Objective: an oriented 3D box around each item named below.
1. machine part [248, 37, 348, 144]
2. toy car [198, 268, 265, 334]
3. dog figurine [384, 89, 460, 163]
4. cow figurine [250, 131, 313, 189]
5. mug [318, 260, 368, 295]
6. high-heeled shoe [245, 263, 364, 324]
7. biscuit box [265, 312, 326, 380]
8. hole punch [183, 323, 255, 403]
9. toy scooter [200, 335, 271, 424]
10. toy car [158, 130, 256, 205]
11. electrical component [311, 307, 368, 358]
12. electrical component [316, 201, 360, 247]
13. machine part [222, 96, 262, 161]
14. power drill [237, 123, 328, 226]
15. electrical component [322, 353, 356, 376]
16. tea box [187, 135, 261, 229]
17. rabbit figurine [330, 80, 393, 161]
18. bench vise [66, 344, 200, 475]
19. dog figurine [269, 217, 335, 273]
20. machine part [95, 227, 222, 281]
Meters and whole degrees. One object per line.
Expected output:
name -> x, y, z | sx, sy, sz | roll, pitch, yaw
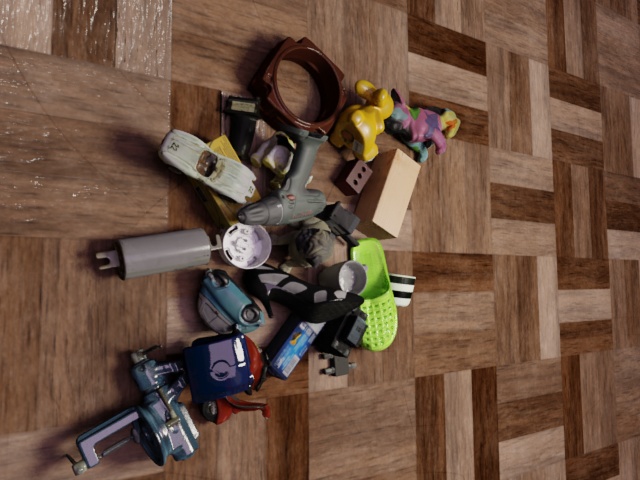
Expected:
machine part -> -0.046, -0.341, 1.229 | 0.201, 0.087, 0.201 | 38, 65, -25
toy car -> -0.191, 0.136, 1.082 | 0.103, 0.109, 0.161 | -46, 103, -6
dog figurine -> 0.251, -0.323, 1.418 | 0.219, 0.108, 0.191 | 42, 66, -21
cow figurine -> -0.071, -0.157, 1.198 | 0.098, 0.068, 0.167 | -58, 133, -20
mug -> 0.052, 0.083, 1.244 | 0.109, 0.107, 0.080 | -36, 106, -34
high-heeled shoe -> -0.036, 0.101, 1.164 | 0.249, 0.086, 0.145 | -2, 49, -23
biscuit box -> -0.051, 0.210, 1.190 | 0.059, 0.063, 0.203 | 49, 63, -21
hole punch -> -0.192, 0.238, 1.009 | 0.116, 0.092, 0.142 | -11, 89, 5
toy scooter -> -0.151, 0.292, 1.089 | 0.135, 0.075, 0.184 | 19, 78, 1
toy car -> -0.212, -0.138, 1.033 | 0.201, 0.056, 0.073 | 29, 71, -27
electrical component -> 0.045, 0.200, 1.213 | 0.058, 0.134, 0.115 | 39, 64, -26
electrical component -> 0.056, -0.036, 1.277 | 0.119, 0.075, 0.048 | 39, 67, -21
machine part -> -0.169, -0.239, 1.152 | 0.084, 0.039, 0.138 | 4, 89, -1
power drill -> -0.062, -0.128, 1.097 | 0.232, 0.086, 0.207 | -2, 104, -50
electrical component -> 0.046, 0.288, 1.273 | 0.094, 0.021, 0.063 | -1, 86, -34
tea box -> -0.204, -0.118, 1.112 | 0.098, 0.068, 0.169 | -35, 104, -31
rabbit figurine -> 0.112, -0.303, 1.284 | 0.173, 0.122, 0.162 | -43, 150, -28
bench vise -> -0.331, 0.320, 0.961 | 0.240, 0.129, 0.223 | -25, 97, -37
dog figurine -> -0.002, 0.001, 1.165 | 0.172, 0.191, 0.121 | -44, 110, -30
machine part -> -0.301, 0.025, 1.029 | 0.243, 0.079, 0.079 | -9, 91, -35
